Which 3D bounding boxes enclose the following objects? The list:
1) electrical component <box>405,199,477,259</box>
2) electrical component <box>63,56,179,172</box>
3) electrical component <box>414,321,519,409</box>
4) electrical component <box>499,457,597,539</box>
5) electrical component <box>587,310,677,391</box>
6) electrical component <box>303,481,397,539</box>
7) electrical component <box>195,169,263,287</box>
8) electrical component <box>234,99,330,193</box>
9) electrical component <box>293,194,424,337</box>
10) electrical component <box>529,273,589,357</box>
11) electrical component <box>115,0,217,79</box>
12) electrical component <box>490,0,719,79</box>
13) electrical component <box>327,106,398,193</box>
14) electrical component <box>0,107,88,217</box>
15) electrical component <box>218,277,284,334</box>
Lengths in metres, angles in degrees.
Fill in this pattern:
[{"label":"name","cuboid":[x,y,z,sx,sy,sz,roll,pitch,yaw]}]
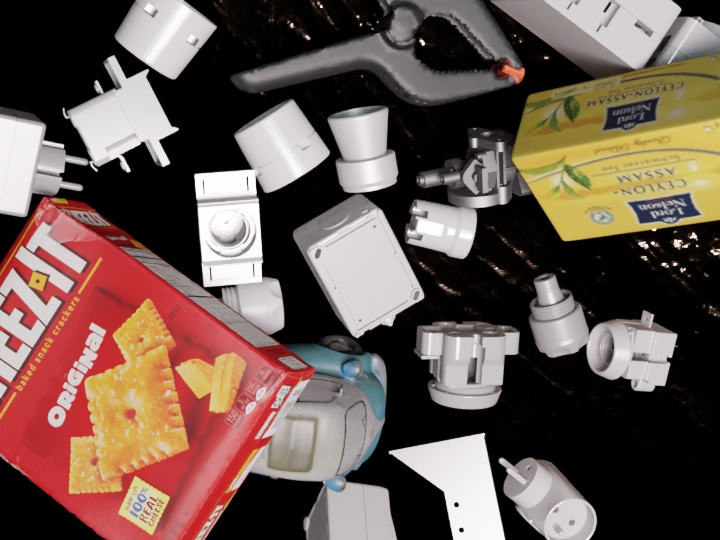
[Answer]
[{"label":"electrical component","cuboid":[0.061,-0.032,0.818,0.046,0.040,0.040,12,101,-8]},{"label":"electrical component","cuboid":[-0.166,-0.103,0.744,0.064,0.042,0.081,-29,104,-13]},{"label":"electrical component","cuboid":[0.082,0.074,0.838,0.078,0.058,0.057,0,100,-12]},{"label":"electrical component","cuboid":[0.143,0.178,0.865,0.079,0.077,0.044,40,93,-17]},{"label":"electrical component","cuboid":[0.219,0.065,0.872,0.055,0.048,0.066,6,103,-21]},{"label":"electrical component","cuboid":[-0.006,0.210,0.836,0.061,0.096,0.061,11,131,-15]},{"label":"electrical component","cuboid":[-0.095,-0.032,0.770,0.042,0.064,0.081,-5,105,-11]},{"label":"electrical component","cuboid":[-0.057,-0.090,0.770,0.055,0.055,0.047,-33,104,-3]},{"label":"electrical component","cuboid":[0.000,0.000,0.803,0.062,0.061,0.096,-31,114,-6]},{"label":"electrical component","cuboid":[0.154,0.034,0.851,0.043,0.043,0.062,-21,105,-7]},{"label":"electrical component","cuboid":[-0.134,-0.164,0.736,0.055,0.055,0.047,34,98,-18]},{"label":"electrical component","cuboid":[0.200,-0.168,0.780,0.186,0.105,0.060,32,95,-17]},{"label":"electrical component","cuboid":[0.003,-0.089,0.788,0.045,0.045,0.055,-13,106,-9]},{"label":"electrical component","cuboid":[-0.227,-0.072,0.742,0.077,0.047,0.065,10,101,-28]},{"label":"electrical component","cuboid":[-0.089,0.029,0.797,0.062,0.043,0.043,-7,105,-9]}]
